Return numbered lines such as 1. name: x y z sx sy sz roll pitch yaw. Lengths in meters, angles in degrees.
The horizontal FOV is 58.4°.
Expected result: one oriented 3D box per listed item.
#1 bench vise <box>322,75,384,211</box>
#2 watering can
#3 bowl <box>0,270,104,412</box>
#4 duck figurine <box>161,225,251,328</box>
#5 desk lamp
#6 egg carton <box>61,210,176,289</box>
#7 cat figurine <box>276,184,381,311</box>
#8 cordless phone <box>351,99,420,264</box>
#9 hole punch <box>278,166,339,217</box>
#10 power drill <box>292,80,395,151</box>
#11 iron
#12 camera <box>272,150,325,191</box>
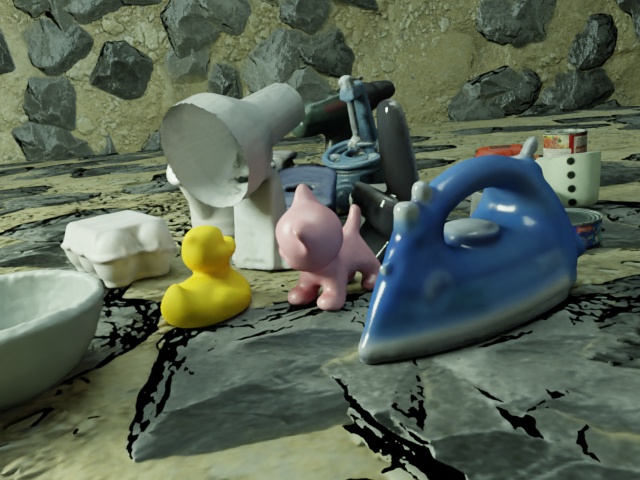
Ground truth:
1. bench vise: 0.067 -0.174 0.999 0.121 0.220 0.207 -2 15 11
2. watering can: -0.154 -0.102 0.852 0.101 0.194 0.173 -4 15 6
3. bowl: -0.242 0.081 0.423 0.167 0.075 0.167 -5 15 2
4. duck figurine: -0.111 0.030 0.550 0.077 0.086 0.105 2 17 27
5. desk lamp: -0.073 -0.074 0.678 0.117 0.214 0.204 5 18 34
6. egg carton: -0.249 0.008 0.712 0.107 0.069 0.149 -18 19 -39
7. cat figurine: 0.005 0.002 0.553 0.067 0.118 0.128 7 19 38
8. cordless phone: 0.086 -0.075 0.685 0.094 0.185 0.147 -8 15 -12
9. hole punch: -0.024 -0.058 0.844 0.108 0.091 0.101 -3 15 9
10. power drill: 0.054 -0.192 1.096 0.230 0.208 0.075 -14 17 -30
11. iron: 0.123 -0.004 0.488 0.259 0.141 0.118 -17 19 -39
12. camera: -0.057 -0.110 1.034 0.136 0.101 0.143 0 16 20
